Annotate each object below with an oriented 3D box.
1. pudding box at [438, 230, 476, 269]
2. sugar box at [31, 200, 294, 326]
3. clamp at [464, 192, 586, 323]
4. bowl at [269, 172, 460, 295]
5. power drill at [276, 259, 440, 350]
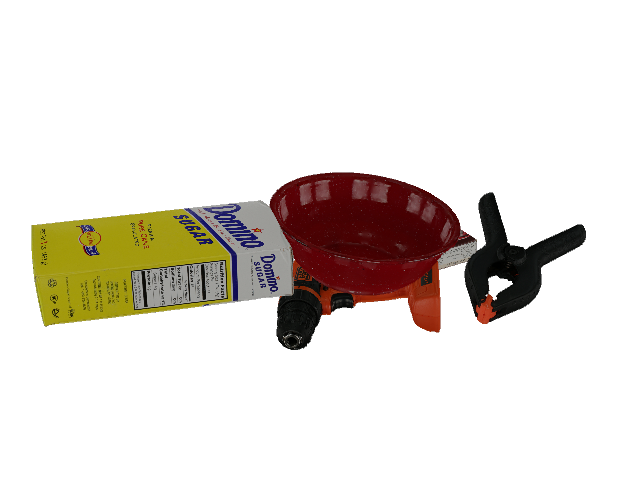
[{"bbox_3d":[0.165,0.010,1.605,0.113,0.039,0.090,-17,27,-20],"label":"pudding box"},{"bbox_3d":[-0.114,0.013,0.764,0.176,0.048,0.093,-9,26,-13],"label":"sugar box"},{"bbox_3d":[0.194,0.015,1.129,0.120,0.039,0.171,24,48,26],"label":"clamp"},{"bbox_3d":[0.034,0.000,0.905,0.162,0.055,0.162,6,28,-3],"label":"bowl"},{"bbox_3d":[0.045,0.069,1.236,0.188,0.057,0.184,1,28,6],"label":"power drill"}]
